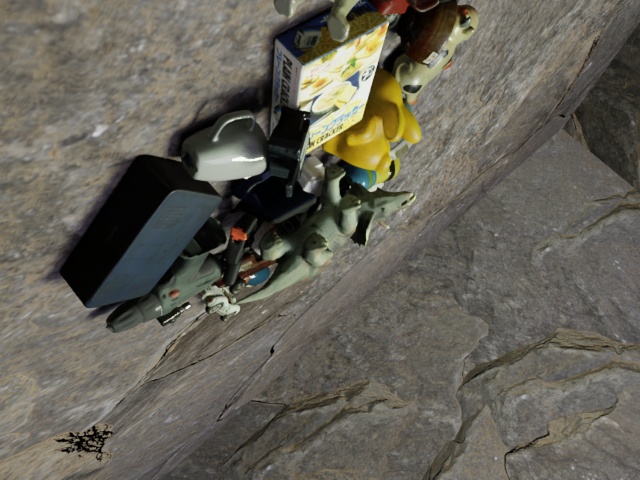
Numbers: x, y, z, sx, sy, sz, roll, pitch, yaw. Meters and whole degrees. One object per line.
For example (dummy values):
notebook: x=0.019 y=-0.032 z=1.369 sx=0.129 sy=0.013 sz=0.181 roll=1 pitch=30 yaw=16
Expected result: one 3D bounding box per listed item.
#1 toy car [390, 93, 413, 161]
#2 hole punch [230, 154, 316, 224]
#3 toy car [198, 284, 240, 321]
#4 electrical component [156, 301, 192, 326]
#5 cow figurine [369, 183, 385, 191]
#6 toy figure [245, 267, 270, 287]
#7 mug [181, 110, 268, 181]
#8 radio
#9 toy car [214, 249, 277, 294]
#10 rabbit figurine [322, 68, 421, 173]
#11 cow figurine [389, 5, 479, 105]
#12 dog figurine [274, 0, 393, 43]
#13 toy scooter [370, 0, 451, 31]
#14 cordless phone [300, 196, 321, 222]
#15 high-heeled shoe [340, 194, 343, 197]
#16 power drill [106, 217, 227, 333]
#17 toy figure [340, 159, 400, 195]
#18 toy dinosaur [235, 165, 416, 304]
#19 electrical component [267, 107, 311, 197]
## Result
toy car: x=0.141 y=-0.219 z=1.115 sx=0.161 sy=0.103 sz=0.109 roll=-45 pitch=163 yaw=1
hole punch: x=-0.082 y=-0.096 z=0.918 sx=0.142 sy=0.116 sz=0.092 roll=-35 pitch=127 yaw=-34
toy car: x=-0.225 y=0.126 z=1.171 sx=0.056 sy=0.073 sz=0.201 roll=-37 pitch=164 yaw=-6
electrical component: x=-0.299 y=0.133 z=1.030 sx=0.094 sy=0.063 sz=0.021 roll=-32 pitch=161 yaw=-30
cow figurine: x=0.127 y=-0.137 z=1.359 sx=0.098 sy=0.068 sz=0.167 roll=-46 pitch=165 yaw=-9
toy figure: x=-0.171 y=0.077 z=1.205 sx=0.058 sy=0.064 sz=0.154 roll=-5 pitch=176 yaw=28
mug: x=-0.132 y=-0.127 z=0.743 sx=0.107 sy=0.081 sz=0.109 roll=-22 pitch=158 yaw=-34
radio: x=-0.253 y=-0.009 z=0.772 sx=0.229 sy=0.073 sz=0.131 roll=-47 pitch=164 yaw=19
toy car: x=-0.145 y=0.044 z=1.129 sx=0.202 sy=0.089 sz=0.053 roll=-25 pitch=158 yaw=-45
rabbit figurine: x=0.098 y=-0.218 z=0.976 sx=0.122 sy=0.163 sz=0.173 roll=-7 pitch=125 yaw=-44
cow figurine: x=0.207 y=-0.351 z=0.980 sx=0.195 sy=0.085 sz=0.127 roll=-44 pitch=170 yaw=5
dog figurine: x=0.044 y=-0.343 z=0.613 sx=0.190 sy=0.121 sz=0.172 roll=-50 pitch=173 yaw=-32
toy scooter: x=0.148 y=-0.385 z=0.763 sx=0.184 sy=0.075 sz=0.135 roll=-34 pitch=163 yaw=-14
cordless phone: x=-0.052 y=-0.048 z=1.168 sx=0.184 sy=0.089 sz=0.146 roll=-5 pitch=147 yaw=-44
high-heeled shoe: x=0.050 y=-0.041 z=1.268 sx=0.249 sy=0.086 sz=0.145 roll=-108 pitch=-140 yaw=-75
power drill: x=-0.252 y=0.058 z=0.929 sx=0.232 sy=0.086 sz=0.207 roll=-29 pitch=155 yaw=-45
toy figure: x=0.106 y=-0.153 z=1.215 sx=0.180 sy=0.089 sz=0.082 roll=-36 pitch=-160 yaw=-36
toy dinosaur: x=-0.002 y=0.003 z=1.019 sx=0.405 sy=0.131 sz=0.192 roll=-41 pitch=151 yaw=-16
electrical component: x=-0.046 y=-0.118 z=0.755 sx=0.074 sy=0.048 sz=0.119 roll=92 pitch=13 yaw=-64
